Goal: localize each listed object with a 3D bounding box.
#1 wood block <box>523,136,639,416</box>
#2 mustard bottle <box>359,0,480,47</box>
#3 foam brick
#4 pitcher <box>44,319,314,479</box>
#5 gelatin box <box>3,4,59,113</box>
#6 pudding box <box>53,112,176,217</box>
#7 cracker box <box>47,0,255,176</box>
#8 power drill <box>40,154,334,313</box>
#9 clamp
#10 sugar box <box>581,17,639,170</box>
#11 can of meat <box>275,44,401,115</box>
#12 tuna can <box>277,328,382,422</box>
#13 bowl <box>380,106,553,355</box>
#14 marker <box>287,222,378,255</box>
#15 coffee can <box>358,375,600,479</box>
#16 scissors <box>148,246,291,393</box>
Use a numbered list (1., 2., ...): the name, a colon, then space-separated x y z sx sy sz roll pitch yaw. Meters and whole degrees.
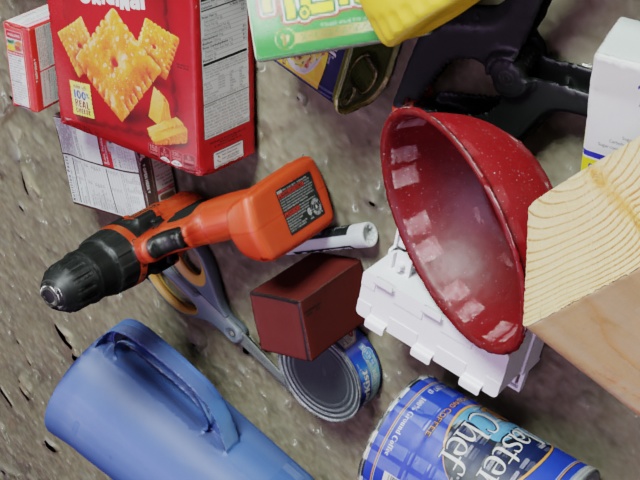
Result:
1. wood block: 0.207 0.048 0.538 0.206 0.090 0.090 37 131 -21
2. mustard bottle: 0.029 -0.209 0.576 0.096 0.058 0.191 -27 91 53
3. foam brick: -0.006 0.050 0.819 0.051 0.078 0.053 8 118 41
4. pitcher: -0.123 0.187 0.979 0.243 0.145 0.149 35 179 17
5. gelatin box: -0.218 -0.156 0.881 0.030 0.089 0.073 19 126 23
6. pudding box: -0.180 -0.068 0.938 0.114 0.039 0.090 17 126 38
7. cracker box: -0.132 -0.172 0.804 0.164 0.072 0.214 23 128 32
8. power drill: -0.098 -0.004 0.808 0.188 0.184 0.057 -11 107 36
9. clamp: 0.116 -0.114 0.624 0.210 0.036 0.164 -5 123 47
10. sugar box: 0.190 -0.029 0.581 0.093 0.048 0.176 20 138 24
11. can of meat: 0.008 -0.148 0.701 0.084 0.057 0.102 38 134 23
12. tuna can: 0.008 0.104 0.871 0.086 0.033 0.086 23 128 32
13. bowl: 0.099 -0.014 0.646 0.162 0.055 0.162 58 163 28
14. marker: -0.005 0.001 0.832 0.121 0.020 0.020 -7 110 45
15. coffee can: 0.113 0.174 0.765 0.140 0.102 0.103 28 131 29
16. scissors: -0.077 0.062 0.939 0.202 0.016 0.096 32 133 24
